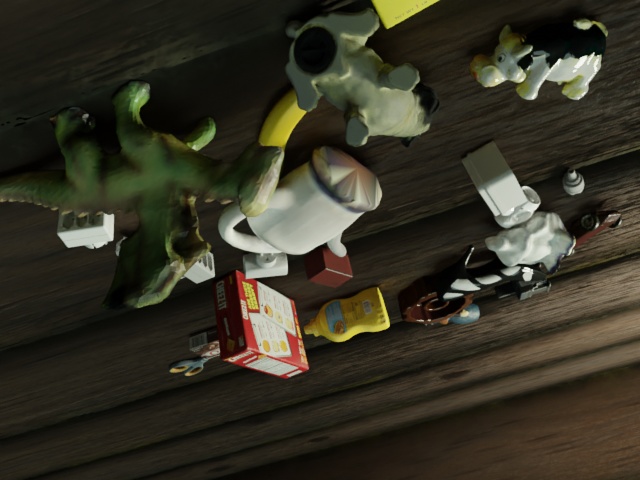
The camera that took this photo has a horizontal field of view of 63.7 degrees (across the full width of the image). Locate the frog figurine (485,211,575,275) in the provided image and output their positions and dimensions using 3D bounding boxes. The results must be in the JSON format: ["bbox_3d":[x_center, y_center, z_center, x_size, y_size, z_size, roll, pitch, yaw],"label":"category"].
[{"bbox_3d":[0.401,-0.001,1.022,0.159,0.125,0.135,7,160,-3],"label":"frog figurine"}]

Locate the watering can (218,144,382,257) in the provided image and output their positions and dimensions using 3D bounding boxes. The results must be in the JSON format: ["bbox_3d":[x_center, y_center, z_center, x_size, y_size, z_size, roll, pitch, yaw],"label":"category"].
[{"bbox_3d":[0.002,-0.041,0.812,0.221,0.105,0.347,-34,156,28],"label":"watering can"}]

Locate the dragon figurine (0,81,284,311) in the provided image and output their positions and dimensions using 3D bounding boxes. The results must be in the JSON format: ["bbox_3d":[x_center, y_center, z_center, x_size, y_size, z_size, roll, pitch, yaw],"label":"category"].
[{"bbox_3d":[-0.229,-0.037,0.593,0.409,0.248,0.120,-22,151,10],"label":"dragon figurine"}]
